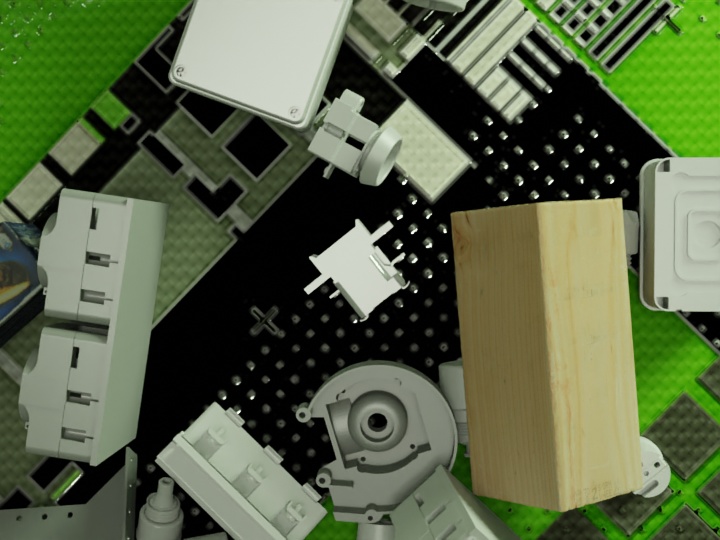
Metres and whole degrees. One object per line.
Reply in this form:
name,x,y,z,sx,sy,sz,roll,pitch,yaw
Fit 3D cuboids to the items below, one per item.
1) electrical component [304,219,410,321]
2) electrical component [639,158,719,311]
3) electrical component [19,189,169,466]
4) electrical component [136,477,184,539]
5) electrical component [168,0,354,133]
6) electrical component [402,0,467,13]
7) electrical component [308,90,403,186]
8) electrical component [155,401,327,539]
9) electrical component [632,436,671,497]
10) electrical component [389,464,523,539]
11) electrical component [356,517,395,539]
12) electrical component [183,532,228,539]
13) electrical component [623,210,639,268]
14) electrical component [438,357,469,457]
electrical component,0.000,0.000,0.812,0.081,0.042,0.063,-38,91,4
electrical component,0.248,-0.026,0.791,0.078,0.057,0.113,0,92,3
electrical component,-0.195,0.037,0.791,0.060,0.105,0.186,9,92,3
electrical component,-0.152,0.186,0.822,0.035,0.035,0.061,13,114,2
electrical component,-0.072,-0.171,0.803,0.109,0.056,0.108,20,93,2
electrical component,0.058,-0.220,0.797,0.055,0.055,0.047,12,96,2
electrical component,-0.002,-0.094,0.808,0.055,0.048,0.066,29,93,9
electrical component,-0.088,0.162,0.810,0.121,0.078,0.063,44,71,1
electrical component,0.210,0.147,0.804,0.040,0.046,0.040,0,92,3
electrical component,0.094,0.223,0.767,0.062,0.089,0.150,-44,111,4
electrical component,0.014,0.214,0.819,0.040,0.040,0.046,3,87,3
electrical component,-0.130,0.222,0.807,0.078,0.040,0.040,-7,91,-13
electrical component,0.185,-0.014,0.802,0.043,0.043,0.062,2,93,3
electrical component,0.081,0.101,0.812,0.040,0.040,0.078,-4,91,3
